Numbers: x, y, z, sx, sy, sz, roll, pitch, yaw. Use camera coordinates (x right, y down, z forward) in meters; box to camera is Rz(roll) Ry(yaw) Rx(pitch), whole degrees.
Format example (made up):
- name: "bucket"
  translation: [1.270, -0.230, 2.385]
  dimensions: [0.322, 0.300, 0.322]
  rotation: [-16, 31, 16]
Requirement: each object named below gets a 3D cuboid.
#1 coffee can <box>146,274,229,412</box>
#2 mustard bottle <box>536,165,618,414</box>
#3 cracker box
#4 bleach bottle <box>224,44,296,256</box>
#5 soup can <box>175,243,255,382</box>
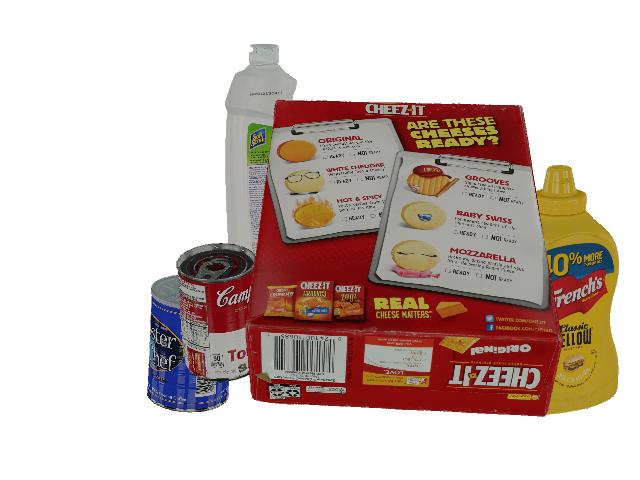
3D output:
- name: "coffee can"
  translation: [-0.158, 0.124, 1.306]
  dimensions: [0.103, 0.140, 0.103]
  rotation: [5, 18, -2]
- name: "mustard bottle"
  translation: [0.186, 0.037, 0.833]
  dimensions: [0.096, 0.192, 0.058]
  rotation: [-7, 15, -13]
- name: "cracker box"
  translation: [0.047, 0.002, 0.638]
  dimensions: [0.164, 0.072, 0.213]
  rotation: [2, 40, 2]
- name: "bleach bottle"
  translation: [-0.050, -0.080, 1.130]
  dimensions: [0.102, 0.251, 0.068]
  rotation: [-7, 16, -23]
- name: "soup can"
  translation: [-0.088, 0.063, 0.926]
  dimensions: [0.068, 0.102, 0.068]
  rotation: [-1, 26, 0]
